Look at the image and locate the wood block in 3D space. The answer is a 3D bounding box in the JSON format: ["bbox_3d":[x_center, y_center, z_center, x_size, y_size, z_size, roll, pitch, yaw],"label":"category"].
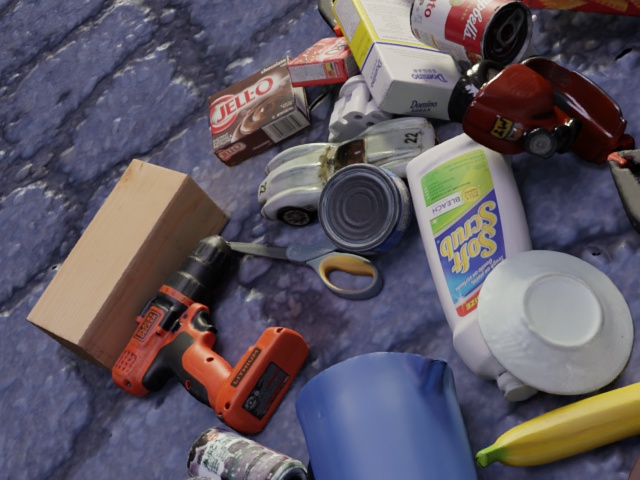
[{"bbox_3d":[-0.200,0.030,1.125,0.091,0.090,0.206,17,69,39],"label":"wood block"}]

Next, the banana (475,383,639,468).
[{"bbox_3d":[0.216,0.139,0.808,0.198,0.069,0.037,-21,91,11],"label":"banana"}]

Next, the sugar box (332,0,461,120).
[{"bbox_3d":[0.081,-0.197,1.105,0.048,0.093,0.176,117,147,-41],"label":"sugar box"}]

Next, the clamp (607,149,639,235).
[{"bbox_3d":[0.329,-0.030,0.870,0.164,0.036,0.210,-43,46,-2],"label":"clamp"}]

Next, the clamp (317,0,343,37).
[{"bbox_3d":[0.047,-0.306,1.239,0.120,0.039,0.171,-18,55,28],"label":"clamp"}]

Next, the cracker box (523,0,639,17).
[{"bbox_3d":[0.310,-0.291,1.006,0.214,0.072,0.164,9,64,16],"label":"cracker box"}]

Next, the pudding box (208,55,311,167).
[{"bbox_3d":[-0.069,-0.144,1.198,0.114,0.039,0.090,-24,50,17],"label":"pudding box"}]

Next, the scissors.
[{"bbox_3d":[-0.007,0.001,1.074,0.202,0.016,0.096,24,73,40],"label":"scissors"}]

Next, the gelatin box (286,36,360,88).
[{"bbox_3d":[0.017,-0.197,1.162,0.073,0.030,0.089,0,28,34],"label":"gelatin box"}]

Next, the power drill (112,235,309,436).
[{"bbox_3d":[-0.100,0.094,1.042,0.188,0.057,0.184,21,76,43],"label":"power drill"}]

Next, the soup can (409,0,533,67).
[{"bbox_3d":[0.144,-0.207,1.023,0.068,0.068,0.102,-50,46,-8],"label":"soup can"}]

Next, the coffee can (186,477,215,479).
[{"bbox_3d":[-0.069,0.261,0.847,0.103,0.140,0.103,-16,52,22],"label":"coffee can"}]

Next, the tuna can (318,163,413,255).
[{"bbox_3d":[0.042,-0.029,1.007,0.086,0.033,0.086,-2,85,25],"label":"tuna can"}]

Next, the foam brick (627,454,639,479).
[{"bbox_3d":[0.252,0.182,0.762,0.053,0.051,0.078,17,70,39],"label":"foam brick"}]

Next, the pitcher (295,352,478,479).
[{"bbox_3d":[0.061,0.221,0.815,0.145,0.149,0.243,-15,54,3],"label":"pitcher"}]

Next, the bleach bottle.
[{"bbox_3d":[0.149,0.022,0.932,0.103,0.068,0.251,-24,52,16],"label":"bleach bottle"}]
